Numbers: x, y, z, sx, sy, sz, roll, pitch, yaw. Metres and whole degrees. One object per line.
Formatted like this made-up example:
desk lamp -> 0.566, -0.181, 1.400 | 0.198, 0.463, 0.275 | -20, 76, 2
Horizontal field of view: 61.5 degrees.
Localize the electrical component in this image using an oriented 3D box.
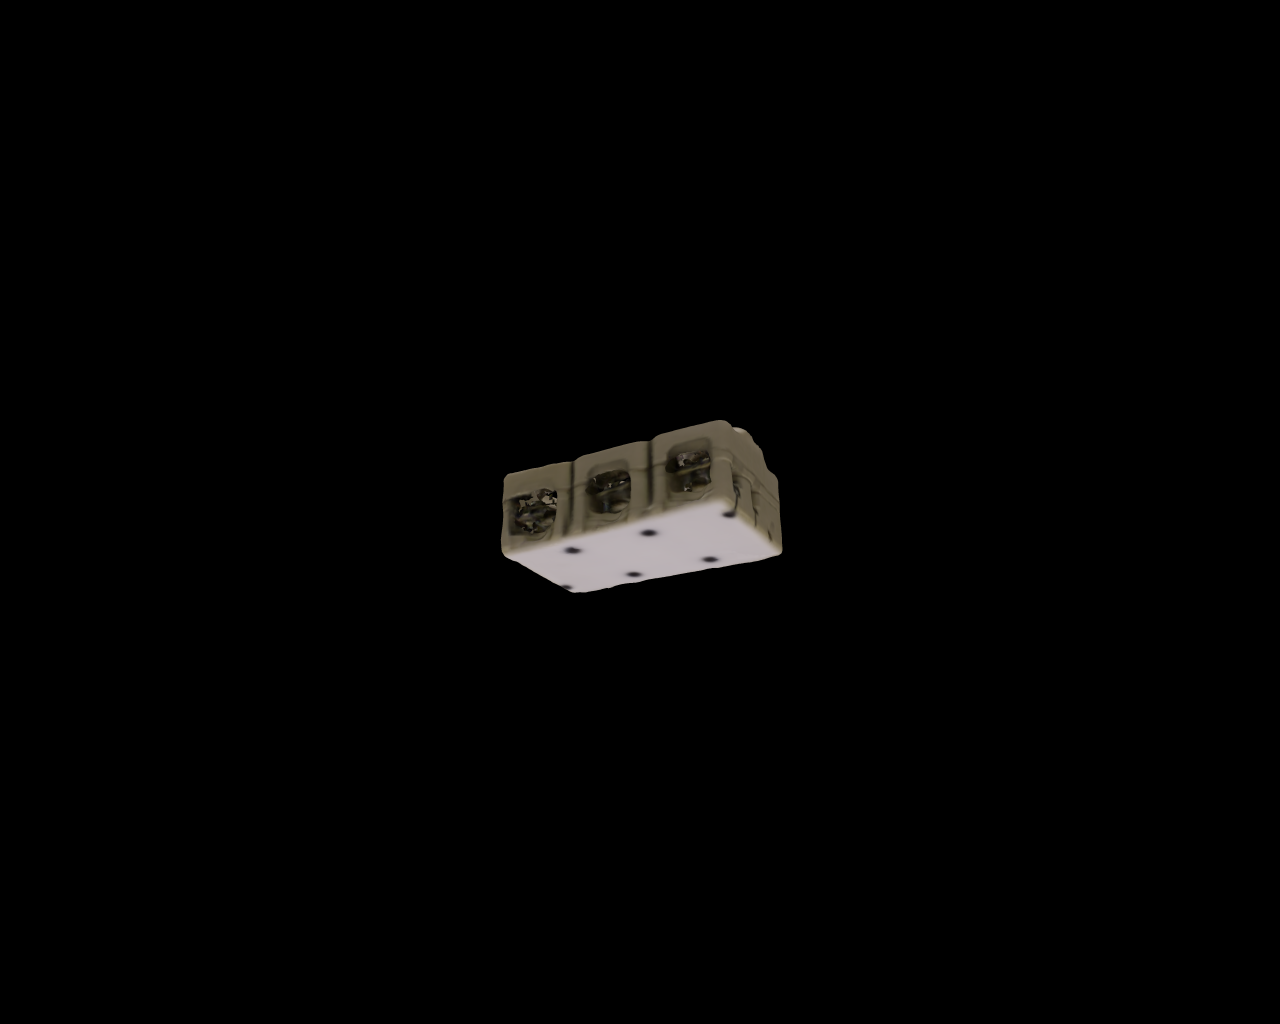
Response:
electrical component -> 0.001, -0.003, 0.650 | 0.150, 0.062, 0.089 | -12, -27, 25
